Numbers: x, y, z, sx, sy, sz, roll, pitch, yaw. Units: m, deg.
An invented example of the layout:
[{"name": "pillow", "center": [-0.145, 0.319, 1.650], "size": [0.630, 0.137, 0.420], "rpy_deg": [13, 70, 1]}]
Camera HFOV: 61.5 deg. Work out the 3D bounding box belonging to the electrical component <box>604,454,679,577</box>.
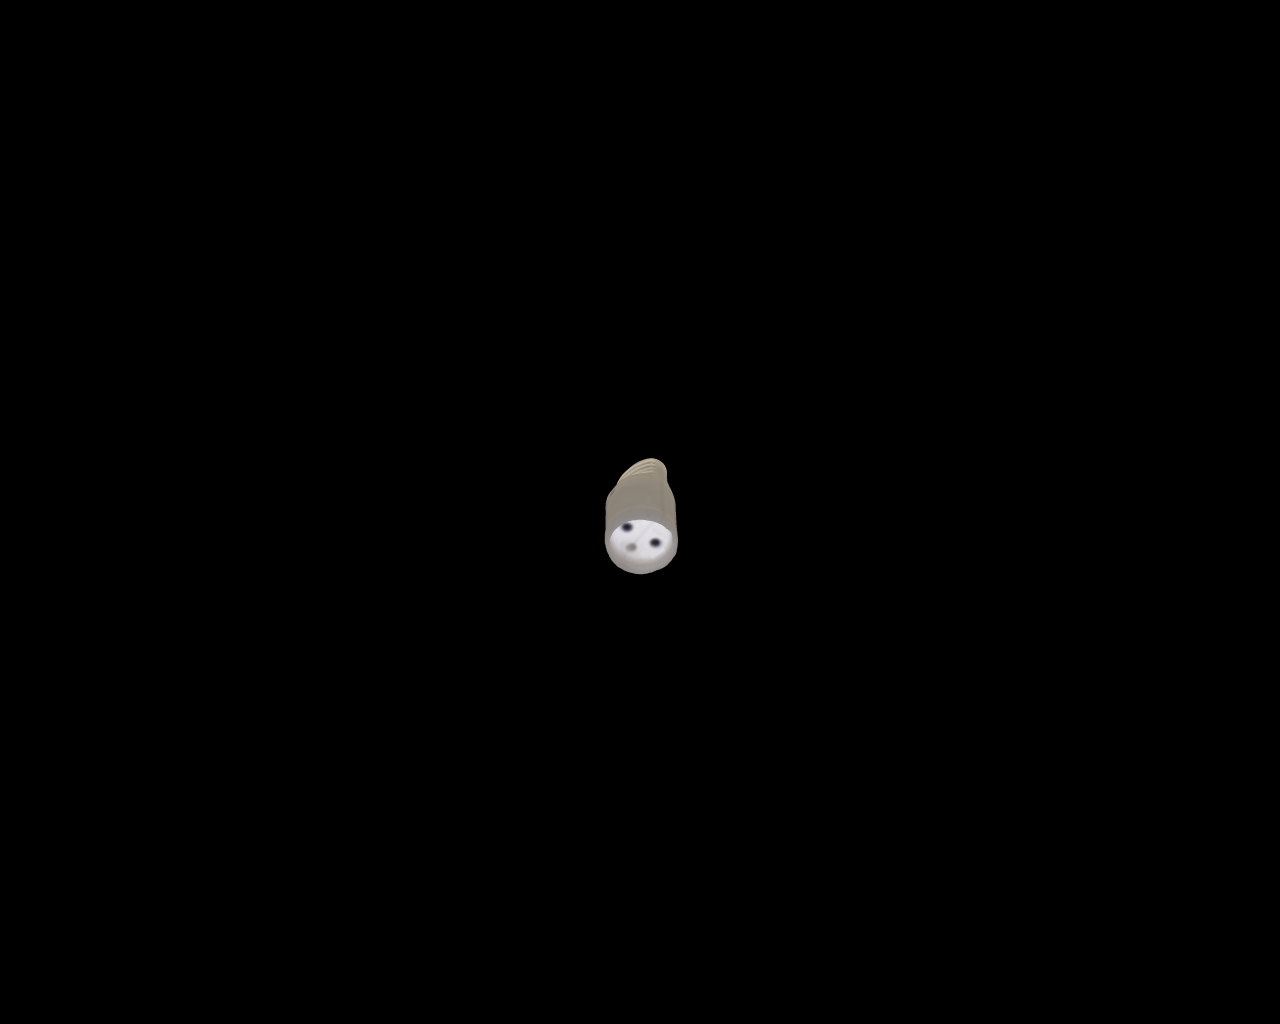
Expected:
[{"name": "electrical component", "center": [0.001, -0.003, 0.650], "size": [0.043, 0.043, 0.081], "rpy_deg": [0, 35, 0]}]
